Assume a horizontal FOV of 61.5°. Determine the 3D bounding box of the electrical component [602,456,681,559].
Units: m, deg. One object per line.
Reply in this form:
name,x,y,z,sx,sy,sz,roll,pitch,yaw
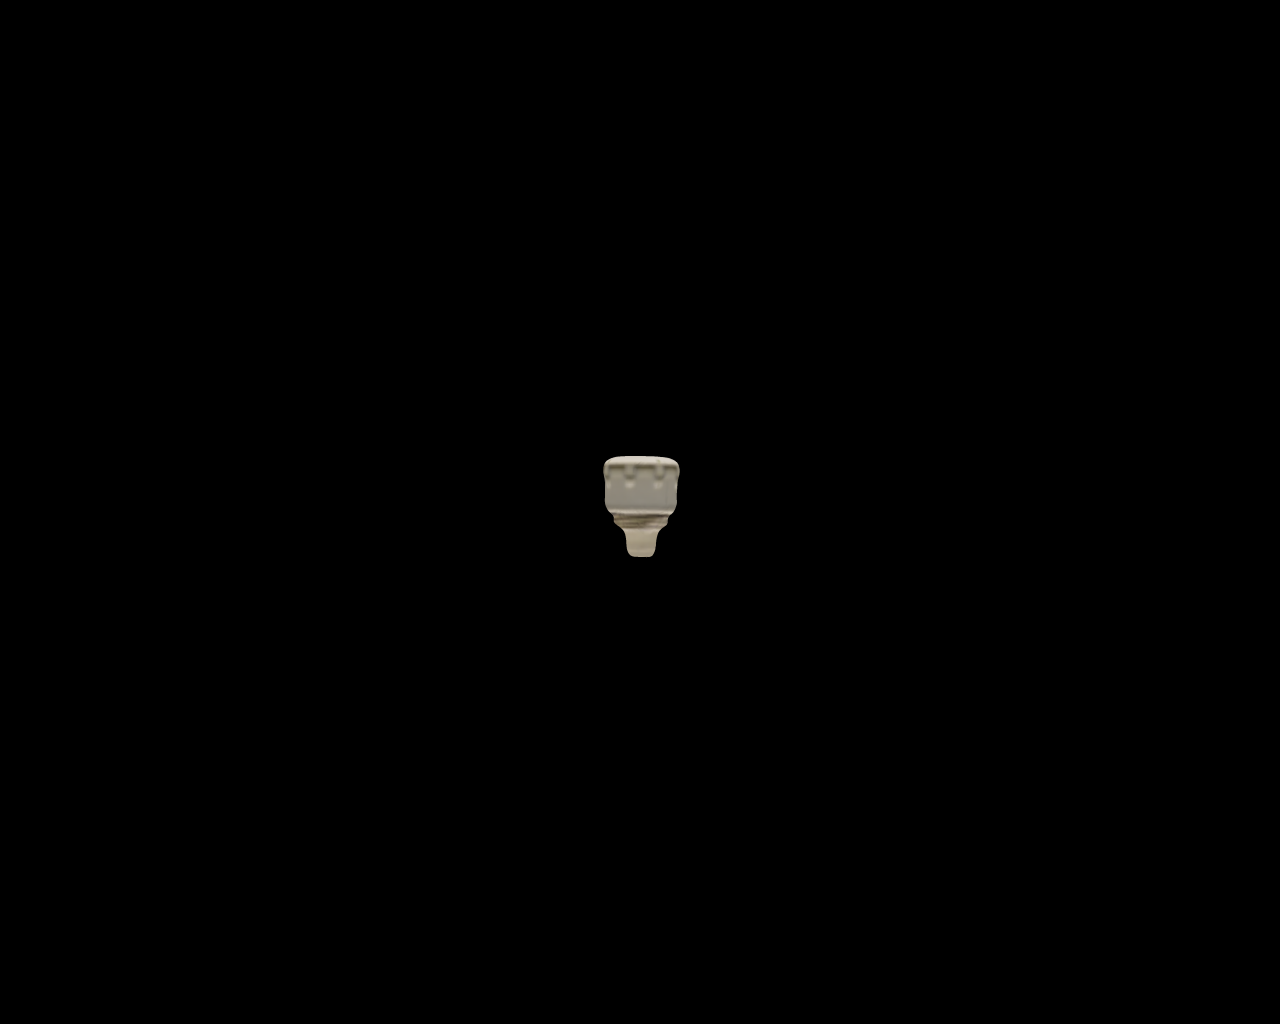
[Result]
electrical component,0.001,-0.003,0.650,0.048,0.062,0.048,0,0,0
